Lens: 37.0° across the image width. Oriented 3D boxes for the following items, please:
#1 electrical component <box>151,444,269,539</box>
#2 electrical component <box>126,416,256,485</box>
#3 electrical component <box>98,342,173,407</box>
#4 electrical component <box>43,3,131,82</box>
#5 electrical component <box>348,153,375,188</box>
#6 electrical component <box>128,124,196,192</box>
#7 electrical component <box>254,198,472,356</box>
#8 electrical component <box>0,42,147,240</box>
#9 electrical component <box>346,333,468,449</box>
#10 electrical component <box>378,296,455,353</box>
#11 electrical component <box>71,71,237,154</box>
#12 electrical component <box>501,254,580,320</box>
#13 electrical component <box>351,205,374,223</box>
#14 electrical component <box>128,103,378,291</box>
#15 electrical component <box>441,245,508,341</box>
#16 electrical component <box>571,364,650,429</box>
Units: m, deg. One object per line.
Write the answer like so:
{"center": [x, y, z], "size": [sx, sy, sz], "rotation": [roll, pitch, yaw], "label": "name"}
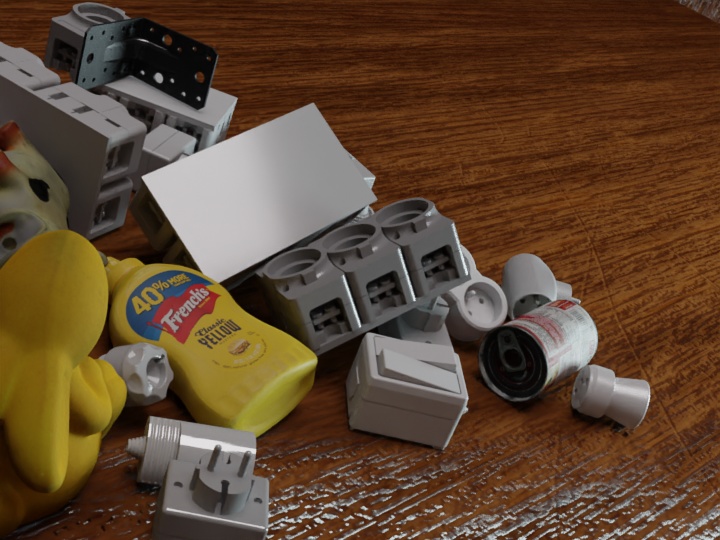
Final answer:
{"center": [-0.088, 0.138, 0.665], "size": [0.066, 0.076, 0.047], "rotation": [14, 30, -12], "label": "electrical component"}
{"center": [-0.113, 0.122, 0.710], "size": [0.081, 0.043, 0.043], "rotation": [12, 30, -16], "label": "electrical component"}
{"center": [-0.165, 0.074, 0.749], "size": [0.062, 0.043, 0.043], "rotation": [-10, 16, 29], "label": "electrical component"}
{"center": [-0.260, -0.225, 1.057], "size": [0.050, 0.055, 0.089], "rotation": [29, 30, 14], "label": "electrical component"}
{"center": [-0.044, -0.097, 1.119], "size": [0.100, 0.048, 0.100], "rotation": [-7, 39, -40], "label": "electrical component"}
{"center": [-0.175, -0.097, 1.035], "size": [0.077, 0.047, 0.065], "rotation": [24, 29, 4], "label": "electrical component"}
{"center": [0.000, 0.000, 0.880], "size": [0.150, 0.061, 0.089], "rotation": [-25, 24, -16], "label": "electrical component"}
{"center": [-0.282, -0.117, 0.940], "size": [0.186, 0.105, 0.060], "rotation": [30, 30, 16], "label": "electrical component"}
{"center": [0.043, 0.093, 0.843], "size": [0.096, 0.061, 0.061], "rotation": [14, 30, -12], "label": "electrical component"}
{"center": [0.052, 0.042, 0.919], "size": [0.047, 0.075, 0.083], "rotation": [12, 30, -16], "label": "electrical component"}
{"center": [-0.214, -0.161, 1.103], "size": [0.150, 0.061, 0.089], "rotation": [20, 29, -1], "label": "electrical component"}
{"center": [0.184, 0.026, 1.065], "size": [0.079, 0.043, 0.077], "rotation": [17, 29, -9], "label": "electrical component"}
{"center": [-0.006, -0.050, 1.050], "size": [0.048, 0.062, 0.048], "rotation": [16, 30, -9], "label": "electrical component"}
{"center": [-0.093, -0.057, 0.933], "size": [0.186, 0.060, 0.105], "rotation": [-30, 84, -34], "label": "electrical component"}
{"center": [0.068, 0.009, 0.994], "size": [0.138, 0.074, 0.052], "rotation": [48, 60, -1], "label": "electrical component"}
{"center": [0.220, 0.111, 0.945], "size": [0.055, 0.045, 0.045], "rotation": [18, 29, -5], "label": "electrical component"}
